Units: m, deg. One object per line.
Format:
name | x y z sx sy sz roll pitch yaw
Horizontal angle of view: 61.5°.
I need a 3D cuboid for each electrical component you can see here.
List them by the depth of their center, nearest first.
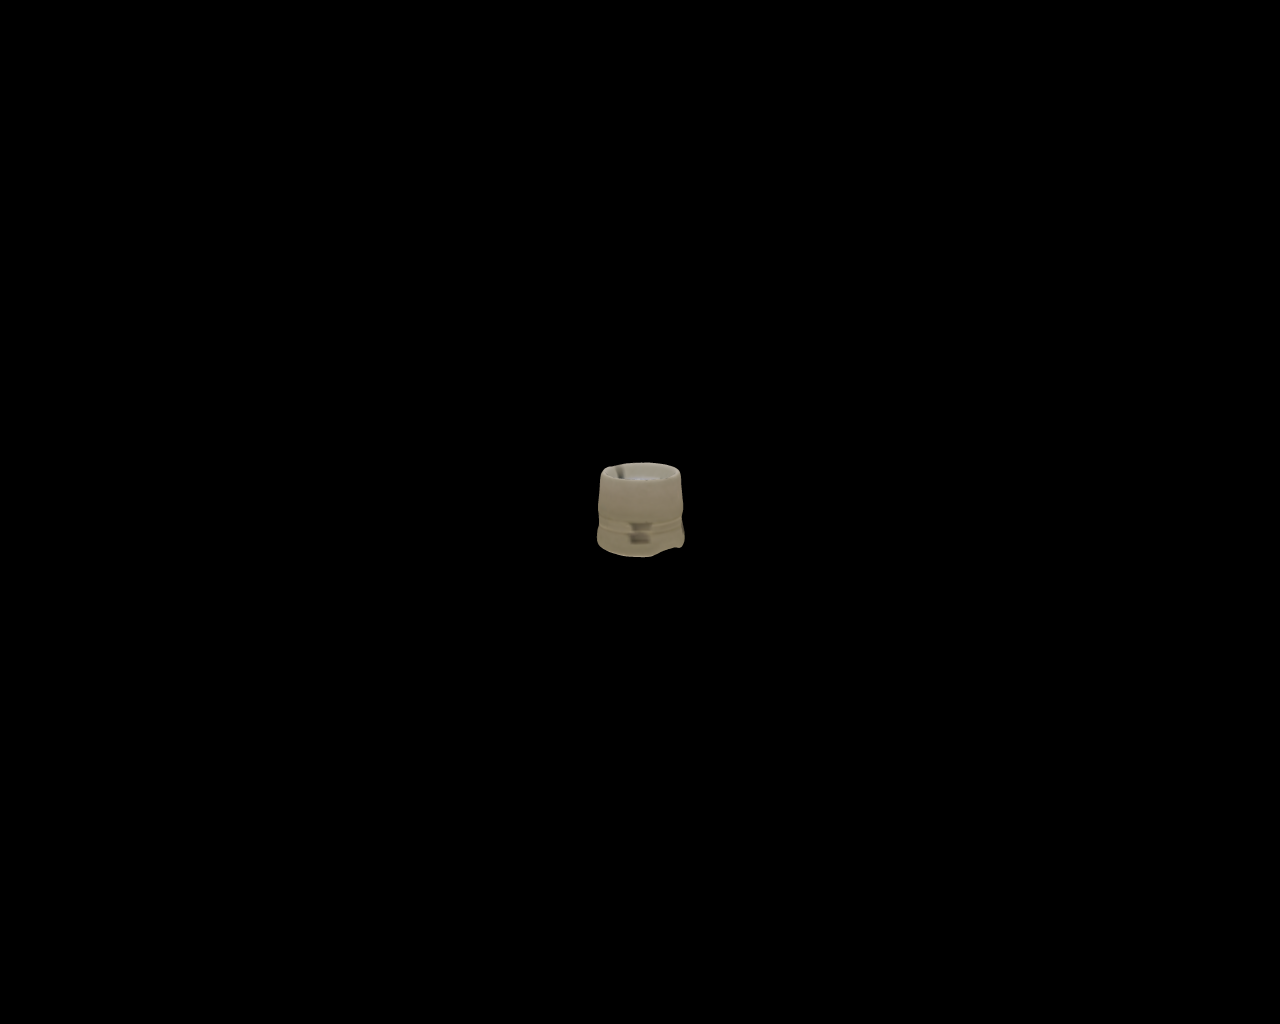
electrical component | 0.001 -0.003 0.650 0.055 0.047 0.055 0 16 0
